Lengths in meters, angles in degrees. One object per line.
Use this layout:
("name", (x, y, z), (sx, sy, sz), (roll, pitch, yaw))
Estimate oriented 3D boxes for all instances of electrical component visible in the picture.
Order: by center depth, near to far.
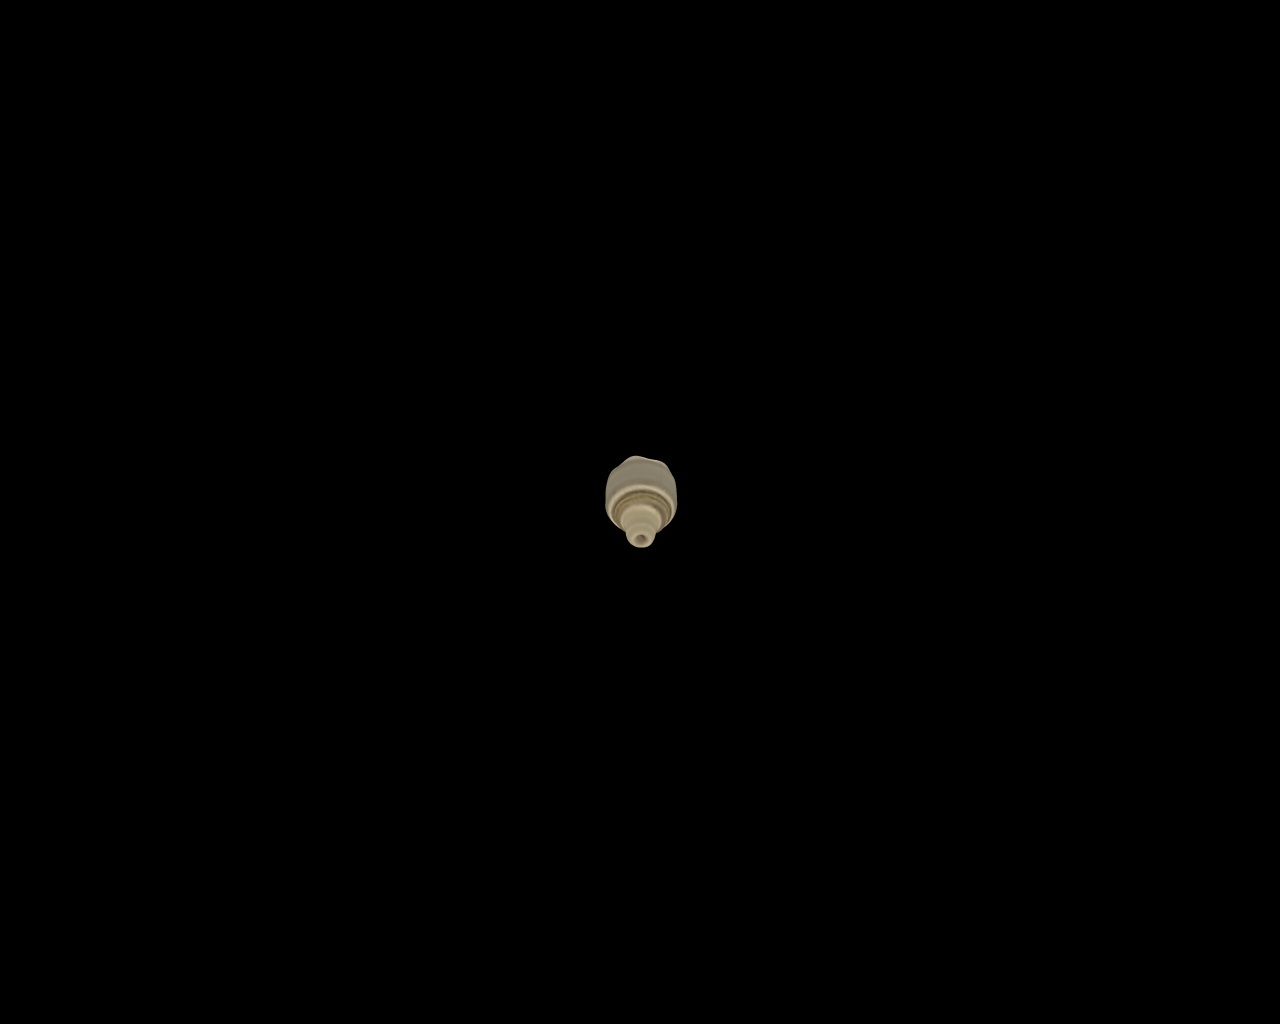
("electrical component", (0.001, -0.003, 0.650), (0.043, 0.043, 0.062), (0, 39, 0))
